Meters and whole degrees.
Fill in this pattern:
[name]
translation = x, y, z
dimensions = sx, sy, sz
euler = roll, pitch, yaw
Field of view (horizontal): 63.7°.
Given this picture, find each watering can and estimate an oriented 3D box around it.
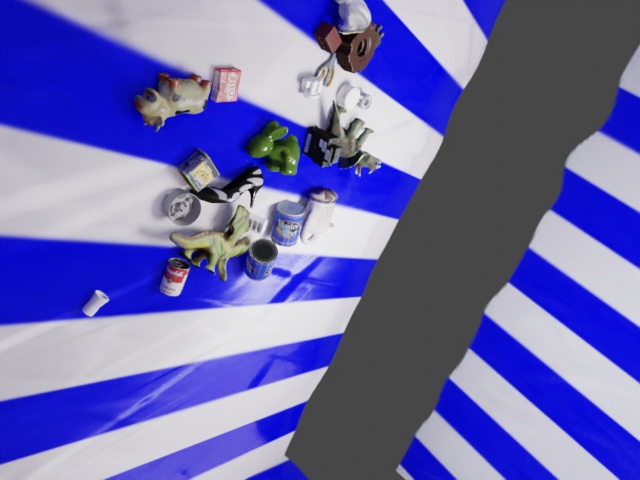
[watering can]
translation = 0.006, -0.103, 2.047
dimensions = 0.351, 0.104, 0.221
euler = -33, 142, -65

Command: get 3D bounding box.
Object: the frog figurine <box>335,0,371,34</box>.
[frog figurine]
translation = 0.096, -0.711, 1.553
dimensions = 0.140, 0.123, 0.156
euler = -72, 166, -58

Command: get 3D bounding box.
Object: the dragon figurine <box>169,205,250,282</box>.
[dragon figurine]
translation = -0.317, -0.014, 1.633
dimensions = 0.246, 0.123, 0.403
euler = -57, 161, -16
